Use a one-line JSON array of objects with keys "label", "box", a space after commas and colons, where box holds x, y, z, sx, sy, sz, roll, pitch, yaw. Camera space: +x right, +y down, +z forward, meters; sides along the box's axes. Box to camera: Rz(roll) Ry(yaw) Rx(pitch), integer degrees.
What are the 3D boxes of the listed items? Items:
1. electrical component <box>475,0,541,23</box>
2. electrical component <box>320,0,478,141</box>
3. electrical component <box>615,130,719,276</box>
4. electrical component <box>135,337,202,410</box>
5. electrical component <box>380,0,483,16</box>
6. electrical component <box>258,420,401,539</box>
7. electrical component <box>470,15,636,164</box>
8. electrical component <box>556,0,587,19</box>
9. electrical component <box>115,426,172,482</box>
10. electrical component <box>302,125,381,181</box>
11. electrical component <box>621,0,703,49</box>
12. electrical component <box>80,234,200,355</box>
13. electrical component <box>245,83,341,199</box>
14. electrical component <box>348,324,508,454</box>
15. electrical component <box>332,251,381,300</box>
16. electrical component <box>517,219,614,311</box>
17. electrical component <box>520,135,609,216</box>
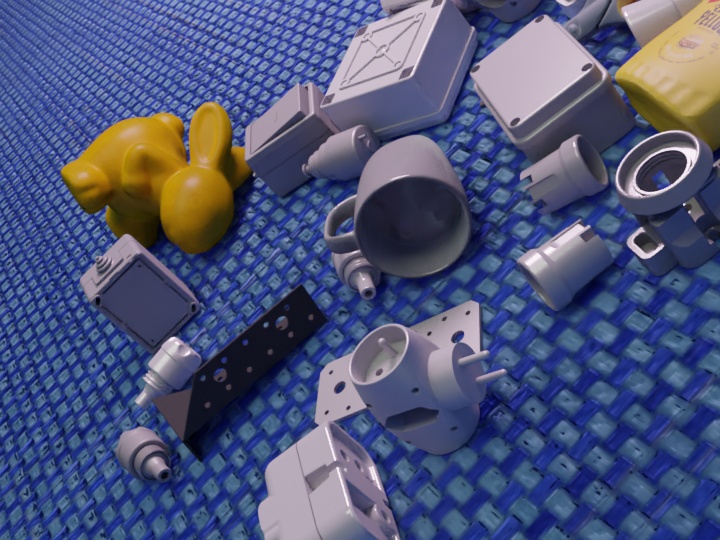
[{"label": "electrical component", "box": [0.129, -0.252, 0.901, 0.079, 0.077, 0.044, 7, 58, 51]}, {"label": "electrical component", "box": [0.035, -0.171, 0.934, 0.109, 0.056, 0.108, -11, 45, 41]}, {"label": "electrical component", "box": [0.184, -0.043, 0.621, 0.078, 0.057, 0.058, -41, 32, 6]}, {"label": "electrical component", "box": [-0.159, 0.087, 0.877, 0.061, 0.035, 0.035, -51, 33, -6]}, {"label": "electrical component", "box": [0.057, -0.255, 0.970, 0.096, 0.062, 0.061, -10, 81, 19]}, {"label": "electrical component", "box": [-0.020, 0.144, 0.636, 0.059, 0.053, 0.095, -38, 33, 10]}, {"label": "electrical component", "box": [0.134, -0.124, 0.768, 0.078, 0.057, 0.113, -37, 33, 11]}, {"label": "electrical component", "box": [0.184, -0.246, 0.853, 0.078, 0.057, 0.058, -41, 32, 6]}, {"label": "electrical component", "box": [-0.160, 0.143, 0.812, 0.035, 0.035, 0.061, -51, 35, -11]}, {"label": "electrical component", "box": [-0.017, -0.096, 0.920, 0.078, 0.040, 0.040, -16, 42, 37]}, {"label": "electrical component", "box": [0.217, -0.177, 0.748, 0.055, 0.045, 0.045, -29, 35, 21]}, {"label": "electrical component", "box": [-0.198, 0.015, 0.942, 0.061, 0.096, 0.061, -45, 32, -2]}, {"label": "electrical component", "box": [-0.066, -0.117, 0.979, 0.096, 0.061, 0.061, -32, 34, 19]}, {"label": "electrical component", "box": [0.047, 0.066, 0.630, 0.079, 0.077, 0.043, -22, 38, 31]}, {"label": "electrical component", "box": [0.000, 0.000, 0.798, 0.035, 0.035, 0.061, -37, 35, 12]}, {"label": "electrical component", "box": [0.126, -0.004, 0.658, 0.046, 0.040, 0.040, -38, 32, -1]}, {"label": "electrical component", "box": [0.135, -0.062, 0.714, 0.046, 0.040, 0.040, -30, 34, 31]}]
